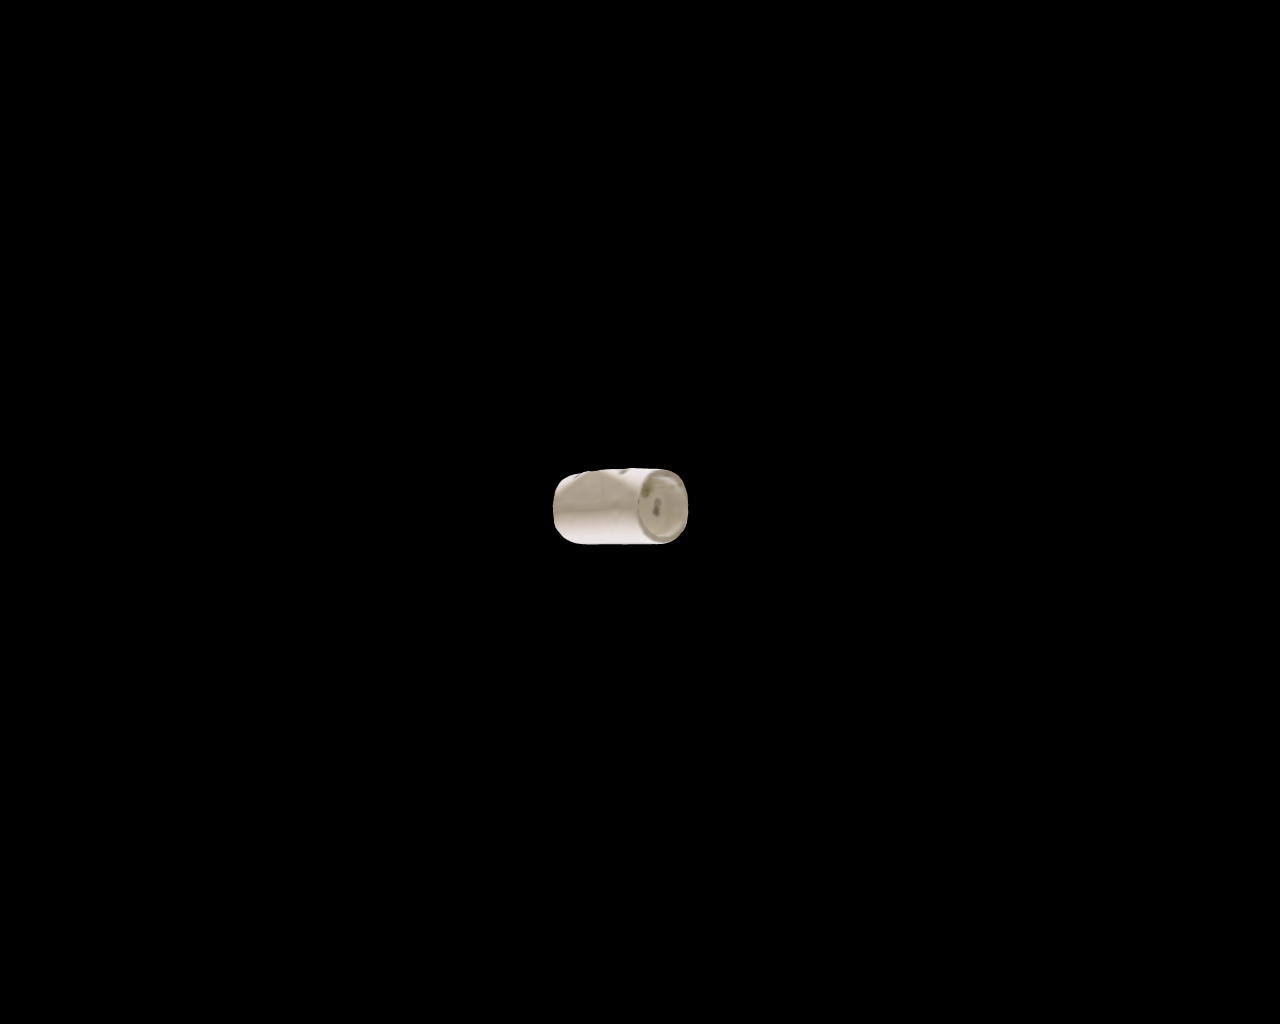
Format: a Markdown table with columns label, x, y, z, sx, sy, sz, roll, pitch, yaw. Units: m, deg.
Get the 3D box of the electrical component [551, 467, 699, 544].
| label | x | y | z | sx | sy | sz | roll | pitch | yaw |
| --- | --- | --- | --- | --- | --- | --- | --- | --- | --- |
| electrical component | 0.001 | -0.003 | 0.650 | 0.079 | 0.044 | 0.077 | 2 | -3 | -43 |
